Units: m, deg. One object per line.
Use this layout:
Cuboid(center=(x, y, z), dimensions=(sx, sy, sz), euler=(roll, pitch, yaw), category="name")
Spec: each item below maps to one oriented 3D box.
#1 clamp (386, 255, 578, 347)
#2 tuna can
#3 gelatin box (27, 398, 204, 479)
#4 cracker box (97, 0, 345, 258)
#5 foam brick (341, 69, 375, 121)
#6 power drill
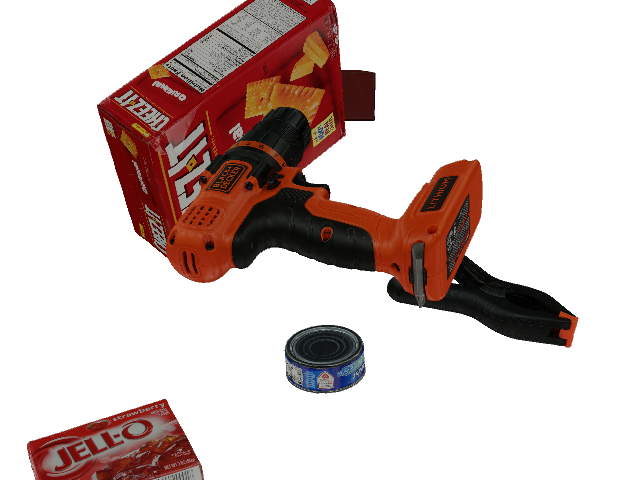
Cuboid(center=(0.159, 0.051, 0.997), dimensions=(0.172, 0.039, 0.120), euler=(20, 32, 19), category="clamp")
Cuboid(center=(0.005, 0.125, 1.135), dimensions=(0.086, 0.034, 0.086), euler=(-3, 27, 1), category="tuna can")
Cuboid(center=(-0.120, 0.133, 0.623), dimensions=(0.089, 0.030, 0.073), euler=(-15, 27, -18), category="gelatin box")
Cuboid(center=(-0.074, -0.102, 0.920), dimensions=(0.072, 0.164, 0.213), euler=(36, 62, 27), category="cracker box")
Cuboid(center=(0.013, -0.152, 1.115), dimensions=(0.078, 0.051, 0.053), euler=(-2, 13, -19), category="foam brick")
Cuboid(center=(0.011, -0.028, 0.726), dimensions=(0.188, 0.057, 0.184), euler=(8, 41, 21), category="power drill")
